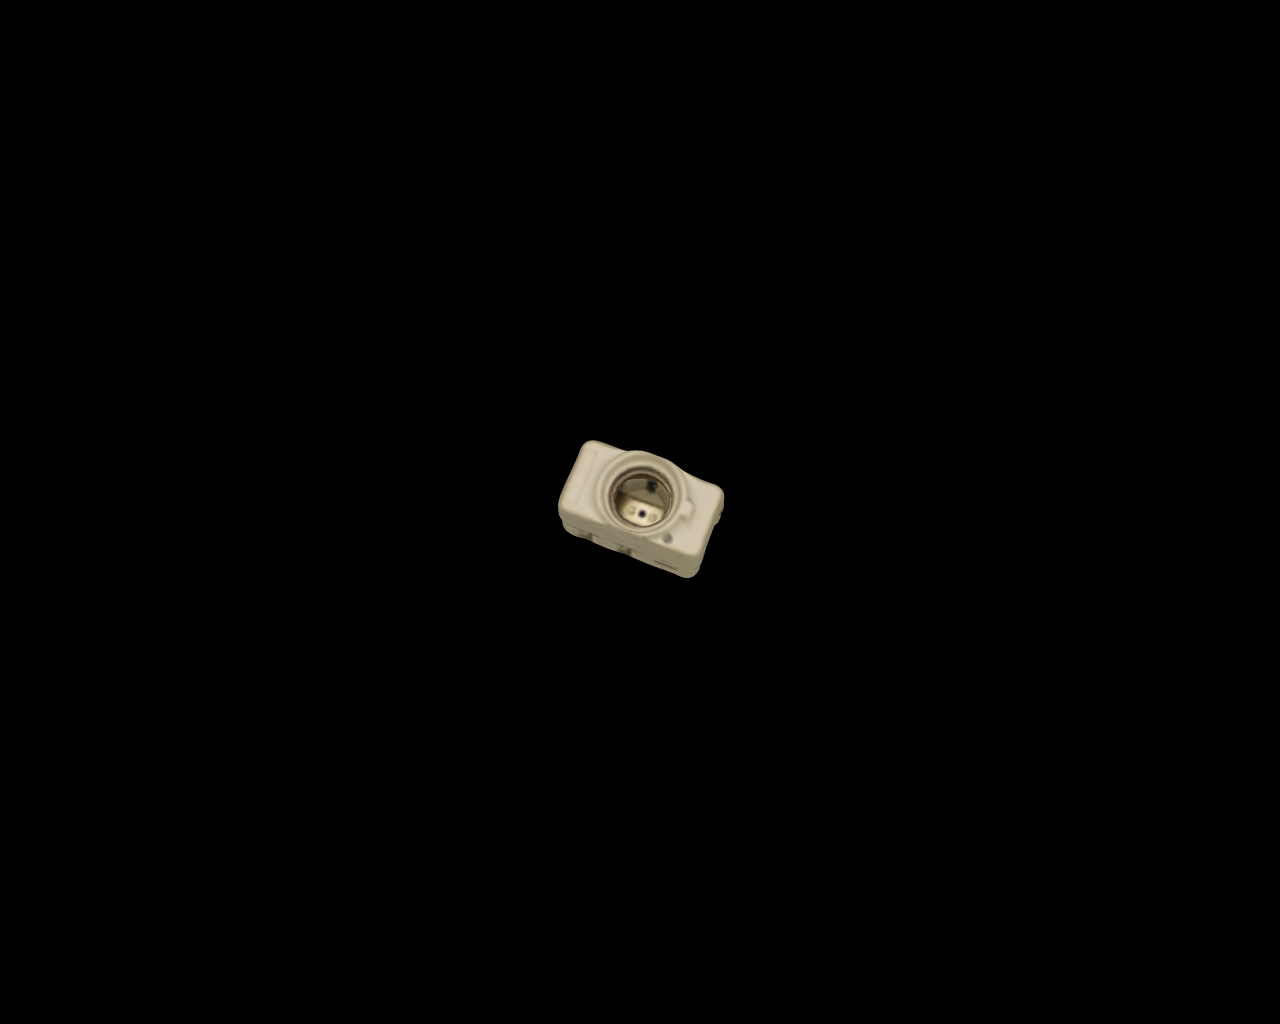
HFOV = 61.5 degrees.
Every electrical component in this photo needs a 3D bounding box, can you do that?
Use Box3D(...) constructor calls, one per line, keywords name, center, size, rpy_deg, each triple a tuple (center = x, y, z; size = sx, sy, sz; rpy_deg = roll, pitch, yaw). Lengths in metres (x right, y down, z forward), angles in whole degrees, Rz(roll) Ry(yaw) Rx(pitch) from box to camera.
Box3D(name="electrical component", center=(0.001, -0.003, 0.650), size=(0.089, 0.050, 0.055), rpy_deg=(21, -18, 7))
